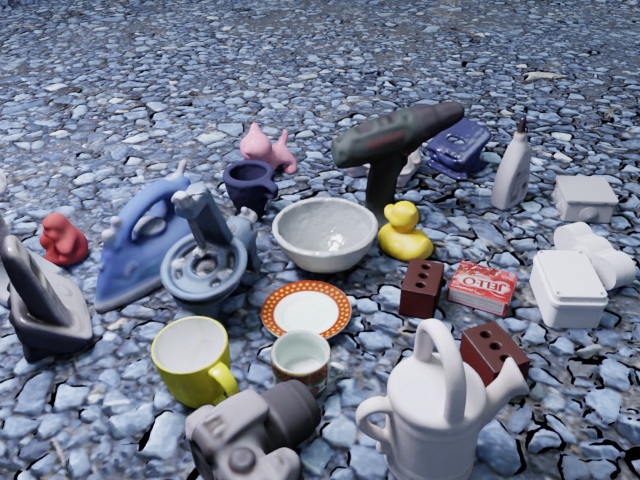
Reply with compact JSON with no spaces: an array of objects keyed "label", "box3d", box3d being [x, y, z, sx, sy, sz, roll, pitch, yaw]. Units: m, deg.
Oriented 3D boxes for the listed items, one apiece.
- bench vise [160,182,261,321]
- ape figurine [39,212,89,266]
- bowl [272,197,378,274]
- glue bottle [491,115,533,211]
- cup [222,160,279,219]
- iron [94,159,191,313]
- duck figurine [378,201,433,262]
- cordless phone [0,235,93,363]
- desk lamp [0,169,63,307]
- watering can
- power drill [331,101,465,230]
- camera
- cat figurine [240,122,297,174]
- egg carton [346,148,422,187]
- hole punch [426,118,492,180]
[{"label":"bench vise","box3d":[-0.158,-0.002,0.808,0.121,0.220,0.207,0,36,3]},{"label":"ape figurine","box3d":[-0.422,-0.004,0.930,0.076,0.092,0.077,-20,40,-24]},{"label":"bowl","box3d":[0.008,0.003,0.919,0.167,0.075,0.167,-1,36,1]},{"label":"glue bottle","box3d":[0.350,-0.140,1.024,0.078,0.173,0.037,-27,43,-31]},{"label":"cup","box3d":[-0.114,-0.079,1.021,0.117,0.095,0.092,27,44,33]},{"label":"iron","box3d":[-0.271,-0.015,0.898,0.118,0.141,0.259,15,39,22]},{"label":"duck figurine","box3d":[0.141,-0.020,0.938,0.078,0.086,0.104,-25,42,-29]},{"label":"cordless phone","box3d":[-0.377,0.055,0.765,0.094,0.185,0.147,-19,39,-23]},{"label":"desk lamp","box3d":[-0.516,-0.037,0.874,0.202,0.214,0.118,21,41,28]},{"label":"watering can","box3d":[0.126,0.161,0.592,0.173,0.194,0.100,-21,40,-25]},{"label":"power drill","box3d":[0.132,-0.127,0.983,0.230,0.209,0.075,-11,37,-13]},{"label":"camera","box3d":[-0.057,0.211,0.608,0.137,0.101,0.142,-27,43,-31]},{"label":"cat figurine","box3d":[-0.109,-0.180,1.142,0.128,0.118,0.067,-29,44,-33]},{"label":"egg carton","box3d":[0.126,-0.163,1.152,0.150,0.069,0.107,15,39,21]},{"label":"hole punch","box3d":[0.281,-0.187,1.162,0.101,0.091,0.108,-26,42,-30]}]
